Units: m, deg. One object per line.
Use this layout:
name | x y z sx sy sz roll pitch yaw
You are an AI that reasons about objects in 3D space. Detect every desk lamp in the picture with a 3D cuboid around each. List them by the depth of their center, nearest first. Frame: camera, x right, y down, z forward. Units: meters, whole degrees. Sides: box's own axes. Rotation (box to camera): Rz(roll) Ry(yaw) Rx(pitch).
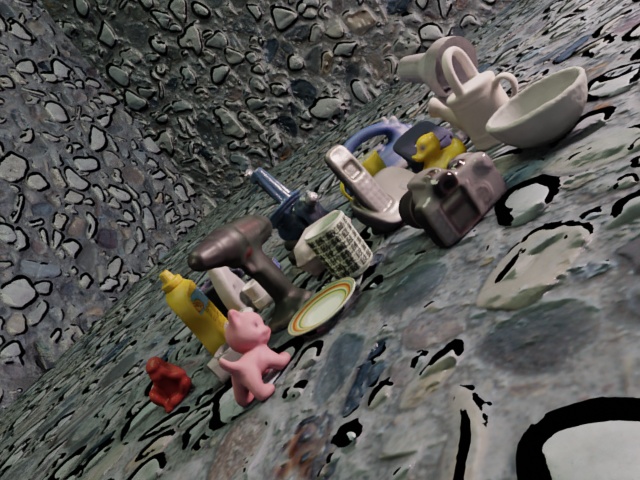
desk lamp | 0.266 -0.321 1.239 0.118 0.214 0.202 -42 15 -17

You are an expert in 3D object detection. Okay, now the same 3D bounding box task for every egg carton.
egg carton | 0.010 0.004 1.138 0.107 0.069 0.150 -32 15 24

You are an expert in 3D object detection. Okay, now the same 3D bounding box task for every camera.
camera | 0.183 -0.070 0.875 0.143 0.101 0.136 -42 14 -16

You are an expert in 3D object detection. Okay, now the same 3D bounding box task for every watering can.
watering can | 0.281 -0.269 1.076 0.172 0.194 0.101 -31 16 27

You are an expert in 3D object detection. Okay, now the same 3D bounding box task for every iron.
iron | 0.138 -0.217 1.378 0.258 0.141 0.118 -38 14 -2

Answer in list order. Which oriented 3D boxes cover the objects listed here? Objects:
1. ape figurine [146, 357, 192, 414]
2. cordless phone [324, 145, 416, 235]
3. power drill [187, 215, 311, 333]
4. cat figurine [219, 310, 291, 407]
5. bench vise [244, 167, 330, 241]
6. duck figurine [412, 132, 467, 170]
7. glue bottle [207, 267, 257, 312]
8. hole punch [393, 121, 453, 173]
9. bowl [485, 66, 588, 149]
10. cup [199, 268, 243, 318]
ape figurine | -0.276 0.248 1.022 0.077 0.092 0.076 -33 15 18
cordless phone | 0.100 -0.116 1.056 0.094 0.185 0.148 -20 22 51
power drill | -0.114 0.054 0.996 0.075 0.208 0.230 -31 15 25
cat figurine | -0.108 0.158 0.836 0.067 0.118 0.128 -30 16 29
bench vise | -0.079 -0.106 1.402 0.207 0.220 0.122 -27 18 39
duck figurine | 0.229 -0.172 1.123 0.104 0.086 0.077 -38 14 1
glue bottle | -0.194 0.086 1.171 0.037 0.173 0.078 -33 15 20
hole punch | 0.224 -0.197 1.204 0.109 0.091 0.101 -40 14 -7
bowl | 0.353 -0.196 0.909 0.167 0.075 0.167 -35 14 11
cup | -0.198 0.119 1.238 0.117 0.095 0.091 -36 14 8
